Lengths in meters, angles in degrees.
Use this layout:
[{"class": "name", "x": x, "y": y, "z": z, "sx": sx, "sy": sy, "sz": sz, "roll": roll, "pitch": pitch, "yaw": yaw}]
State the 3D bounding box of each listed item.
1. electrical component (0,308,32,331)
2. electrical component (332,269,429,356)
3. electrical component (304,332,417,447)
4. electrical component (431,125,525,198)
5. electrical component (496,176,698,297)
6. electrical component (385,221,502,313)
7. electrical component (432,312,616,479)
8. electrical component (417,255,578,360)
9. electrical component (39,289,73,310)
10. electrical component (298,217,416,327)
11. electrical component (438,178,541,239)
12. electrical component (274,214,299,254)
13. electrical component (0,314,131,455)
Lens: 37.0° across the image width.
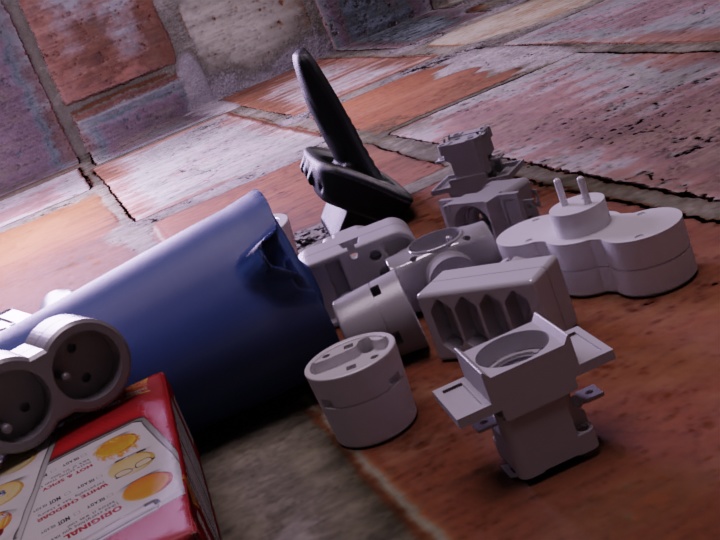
[{"class": "electrical component", "x": -0.336, "y": 0.085, "z": 0.966, "sx": 0.109, "sy": 0.056, "sz": 0.109, "roll": -30, "pitch": 19, "yaw": -28}, {"class": "electrical component", "x": 0.013, "y": 0.034, "z": 0.707, "sx": 0.047, "sy": 0.055, "sz": 0.055, "roll": -24, "pitch": 16, "yaw": 2}, {"class": "electrical component", "x": 0.002, "y": 0.069, "z": 0.619, "sx": 0.055, "sy": 0.047, "sz": 0.055, "roll": -19, "pitch": 17, "yaw": 6}, {"class": "electrical component", "x": 0.104, "y": -0.096, "z": 0.986, "sx": 0.081, "sy": 0.063, "sz": 0.042, "roll": -10, "pitch": 21, "yaw": 33}, {"class": "electrical component", "x": 0.145, "y": -0.026, "z": 0.698, "sx": 0.052, "sy": 0.073, "sz": 0.138, "roll": -34, "pitch": 21, "yaw": -35}, {"class": "electrical component", "x": 0.063, "y": 0.003, "z": 0.758, "sx": 0.077, "sy": 0.044, "sz": 0.079, "roll": -22, "pitch": 17, "yaw": -1}, {"class": "electrical component", "x": 0.082, "y": 0.062, "z": 0.517, "sx": 0.081, "sy": 0.063, "sz": 0.042, "roll": -23, "pitch": 15, "yaw": -6}, {"class": "electrical component", "x": 0.094, "y": 0.016, "z": 0.675, "sx": 0.083, "sy": 0.047, "sz": 0.076, "roll": -9, "pitch": 20, "yaw": 37}, {"class": "electrical component", "x": -0.273, "y": 0.041, "z": 1.047, "sx": 0.079, "sy": 0.044, "sz": 0.077, "roll": -24, "pitch": 17, "yaw": -10}, {"class": "electrical component", "x": 0.000, "y": 0.000, "z": 0.826, "sx": 0.095, "sy": 0.053, "sz": 0.059, "roll": -21, "pitch": 17, "yaw": 1}, {"class": "electrical component", "x": 0.107, "y": -0.044, "z": 0.858, "sx": 0.081, "sy": 0.042, "sz": 0.064, "roll": -2, "pitch": 22, "yaw": 46}, {"class": "electrical component", "x": -0.102, "y": 0.001, "z": 0.937, "sx": 0.108, "sy": 0.060, "sz": 0.108, "roll": -19, "pitch": 17, "yaw": 6}, {"class": "electrical component", "x": -0.202, "y": 0.071, "z": 0.598, "sx": 0.138, "sy": 0.052, "sz": 0.074, "roll": -31, "pitch": 18, "yaw": -28}]
